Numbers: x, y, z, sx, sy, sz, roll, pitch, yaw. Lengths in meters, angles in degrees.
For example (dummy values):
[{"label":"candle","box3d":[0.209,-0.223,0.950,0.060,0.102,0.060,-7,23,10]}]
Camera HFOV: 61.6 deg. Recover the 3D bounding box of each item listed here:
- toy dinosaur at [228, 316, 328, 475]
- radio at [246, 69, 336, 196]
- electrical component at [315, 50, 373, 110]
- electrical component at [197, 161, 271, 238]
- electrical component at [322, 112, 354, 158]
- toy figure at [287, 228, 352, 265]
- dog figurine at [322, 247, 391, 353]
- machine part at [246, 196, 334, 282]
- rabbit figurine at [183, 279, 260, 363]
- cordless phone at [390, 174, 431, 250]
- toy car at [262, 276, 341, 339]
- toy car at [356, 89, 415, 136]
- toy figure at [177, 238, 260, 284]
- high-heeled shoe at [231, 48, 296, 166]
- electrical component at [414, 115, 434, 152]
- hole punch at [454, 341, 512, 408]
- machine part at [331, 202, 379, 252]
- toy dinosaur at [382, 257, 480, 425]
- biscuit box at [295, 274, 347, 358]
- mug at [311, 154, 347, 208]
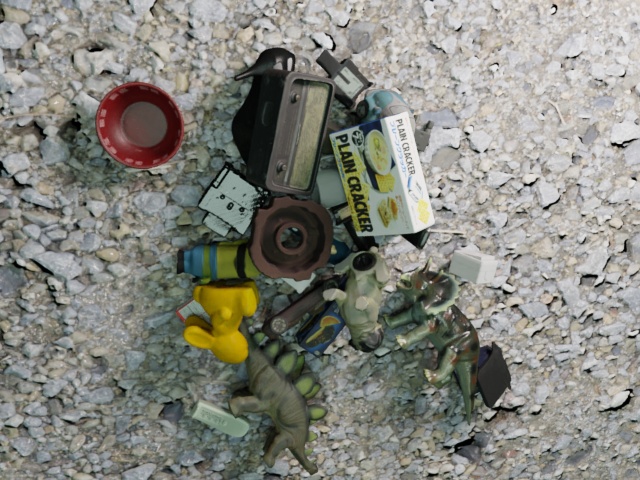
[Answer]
[{"label":"toy dinosaur","box3d":[-0.104,0.337,1.207,0.198,0.105,0.470,-31,103,-8]},{"label":"radio","box3d":[-0.058,-0.204,1.023,0.131,0.073,0.229,-1,107,-47]},{"label":"electrical component","box3d":[0.040,-0.324,1.072,0.119,0.048,0.075,37,97,-16]},{"label":"electrical component","box3d":[-0.182,-0.075,1.099,0.115,0.058,0.134,32,98,-14]},{"label":"electrical component","box3d":[0.026,-0.215,1.104,0.102,0.045,0.078,18,130,-11]},{"label":"toy figure","box3d":[-0.004,-0.002,1.147,0.154,0.064,0.058,37,61,-13]},{"label":"dog figurine","box3d":[0.101,0.129,1.135,0.172,0.121,0.190,-49,141,-20]},{"label":"machine part","box3d":[-0.059,-0.004,1.067,0.179,0.056,0.179,-3,100,-15]},{"label":"rabbit figurine","box3d":[-0.197,0.175,1.100,0.162,0.122,0.173,-8,103,-10]},{"label":"cordless phone","box3d":[0.189,-0.063,1.095,0.089,0.184,0.146,20,101,-19]},{"label":"toy car","box3d":[-0.035,0.143,1.145,0.202,0.089,0.053,-33,90,-17]},{"label":"toy car","box3d":[0.137,-0.218,1.076,0.109,0.103,0.161,-5,108,-33]},{"label":"toy figure","box3d":[-0.205,0.048,1.112,0.180,0.089,0.082,0,111,-12]},{"label":"high-heeled shoe","box3d":[-0.099,-0.251,1.074,0.145,0.086,0.248,-29,130,-32]},{"label":"electrical component","box3d":[0.203,-0.215,1.142,0.063,0.021,0.094,19,101,-14]},{"label":"hole punch","box3d":[0.392,0.324,1.300,0.116,0.092,0.142,-35,107,-29]},{"label":"machine part","box3d":[0.082,-0.028,1.167,0.084,0.039,0.138,-33,106,-8]},{"label":"toy dinosaur","box3d":[0.283,0.214,1.205,0.192,0.131,0.404,-38,103,7]},{"label":"biscuit box","box3d":[0.031,0.163,1.198,0.063,0.059,0.202,36,97,-17]},{"label":"mug","box3d":[0.035,-0.124,1.114,0.107,0.081,0.109,-12,106,-16]}]
